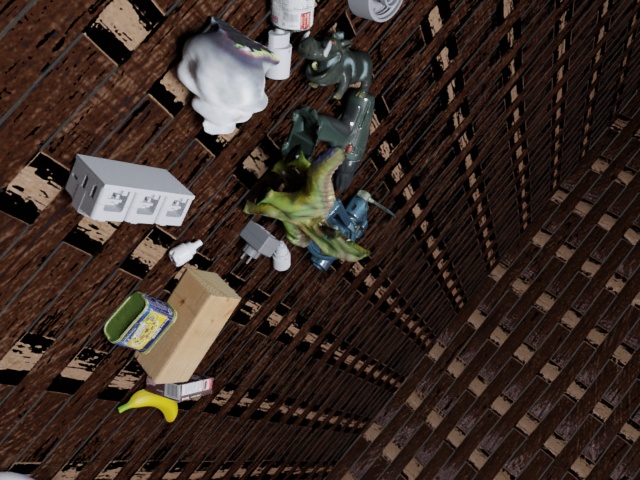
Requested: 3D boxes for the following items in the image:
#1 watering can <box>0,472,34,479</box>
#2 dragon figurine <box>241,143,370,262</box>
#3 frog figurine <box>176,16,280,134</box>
[{"bbox_3d":[-0.570,0.551,0.945,0.223,0.106,0.342,18,112,-22],"label":"watering can"},{"bbox_3d":[0.003,-0.048,0.952,0.240,0.409,0.124,39,71,-21],"label":"dragon figurine"},{"bbox_3d":[-0.146,-0.222,0.754,0.136,0.125,0.157,21,118,-24],"label":"frog figurine"}]
